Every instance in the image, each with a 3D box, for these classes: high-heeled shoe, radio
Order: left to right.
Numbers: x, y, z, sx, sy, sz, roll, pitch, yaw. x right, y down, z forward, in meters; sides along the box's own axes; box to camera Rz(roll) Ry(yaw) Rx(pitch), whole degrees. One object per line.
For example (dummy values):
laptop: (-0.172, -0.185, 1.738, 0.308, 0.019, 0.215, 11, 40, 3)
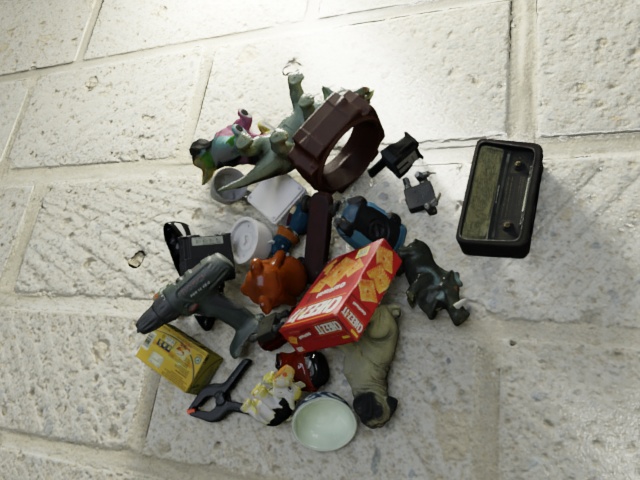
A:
high-heeled shoe: (-0.294, 0.075, 1.215, 0.086, 0.145, 0.249, -23, 60, 13)
radio: (0.354, -0.080, 1.048, 0.131, 0.073, 0.229, 8, 72, 25)

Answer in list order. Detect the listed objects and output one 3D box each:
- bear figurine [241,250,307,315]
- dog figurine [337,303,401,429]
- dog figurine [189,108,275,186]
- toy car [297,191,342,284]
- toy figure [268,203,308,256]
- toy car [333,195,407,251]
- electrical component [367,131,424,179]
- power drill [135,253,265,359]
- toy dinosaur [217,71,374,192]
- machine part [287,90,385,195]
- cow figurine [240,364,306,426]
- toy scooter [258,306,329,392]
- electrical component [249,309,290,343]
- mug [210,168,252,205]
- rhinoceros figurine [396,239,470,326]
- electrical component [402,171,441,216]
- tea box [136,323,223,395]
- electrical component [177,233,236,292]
bear figurine: (-0.108, 0.091, 1.081, 0.132, 0.196, 0.120, -18, 89, 26)
dog figurine: (0.115, 0.235, 1.013, 0.172, 0.121, 0.190, -36, 72, 14)
dog figurine: (-0.213, -0.209, 1.329, 0.219, 0.191, 0.108, -38, 35, 38)
toy car: (-0.002, -0.003, 1.157, 0.089, 0.053, 0.202, 8, 99, 24)
toy figure: (-0.058, -0.025, 1.207, 0.064, 0.057, 0.154, 39, 83, 9)
toy car: (0.090, -0.018, 1.112, 0.103, 0.161, 0.109, -22, 41, 64)
electrical component: (0.162, -0.171, 1.168, 0.119, 0.074, 0.048, -39, 59, -1)
power drill: (-0.236, 0.157, 1.127, 0.207, 0.086, 0.232, 42, 84, -11)
toy dinosaur: (-0.061, -0.224, 1.206, 0.405, 0.192, 0.131, -46, 57, -5)
machine part: (0.041, -0.201, 1.157, 0.201, 0.201, 0.087, -47, 63, -2)
cow figurine: (-0.077, 0.302, 1.023, 0.098, 0.167, 0.068, 40, 46, -2)
toy scooter: (-0.060, 0.229, 1.094, 0.135, 0.075, 0.184, -22, 59, 13)
electrical component: (-0.104, 0.177, 1.097, 0.094, 0.021, 0.063, -29, 27, 27)
mug: (-0.215, -0.121, 1.296, 0.107, 0.109, 0.080, -13, 62, 66)
rhinoceros figurine: (0.216, 0.086, 1.044, 0.112, 0.073, 0.190, -27, 58, -2)
electrical component: (0.216, -0.099, 1.131, 0.078, 0.045, 0.102, -12, 64, 16)
tea box: (-0.312, 0.259, 1.189, 0.170, 0.068, 0.098, 26, 81, 28)
electrical component: (-0.251, 0.053, 1.188, 0.058, 0.115, 0.134, 165, 101, -64)
